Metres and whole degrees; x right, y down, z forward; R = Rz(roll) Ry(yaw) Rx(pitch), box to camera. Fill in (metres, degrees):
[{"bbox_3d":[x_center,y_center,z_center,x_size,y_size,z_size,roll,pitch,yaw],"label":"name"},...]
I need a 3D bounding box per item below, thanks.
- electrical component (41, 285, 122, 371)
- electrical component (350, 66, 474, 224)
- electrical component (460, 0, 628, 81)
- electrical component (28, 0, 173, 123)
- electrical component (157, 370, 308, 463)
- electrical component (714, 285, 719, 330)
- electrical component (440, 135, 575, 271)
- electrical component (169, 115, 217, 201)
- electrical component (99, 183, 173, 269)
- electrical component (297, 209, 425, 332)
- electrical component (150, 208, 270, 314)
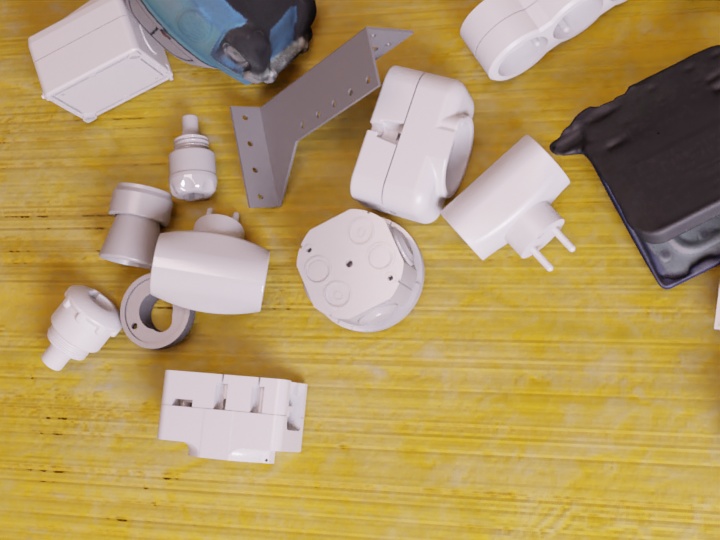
[{"bbox_3d":[-0.207,0.045,0.785,0.048,0.048,0.062,44,101,19],"label":"electrical component"},{"bbox_3d":[0.040,-0.083,0.727,0.059,0.054,0.095,17,86,19],"label":"electrical component"},{"bbox_3d":[0.126,-0.196,0.722,0.138,0.052,0.073,-34,73,8],"label":"electrical component"},{"bbox_3d":[-0.201,-0.159,0.809,0.096,0.062,0.061,-24,75,11],"label":"electrical component"},{"bbox_3d":[-0.087,0.101,0.735,0.089,0.050,0.055,3,81,17],"label":"electrical component"},{"bbox_3d":[0.255,0.019,0.640,0.081,0.064,0.042,7,81,18],"label":"electrical component"},{"bbox_3d":[0.106,-0.035,0.704,0.077,0.044,0.079,-42,72,6],"label":"electrical component"},{"bbox_3d":[-0.123,-0.083,0.787,0.035,0.035,0.061,-9,76,15],"label":"electrical component"},{"bbox_3d":[-0.163,-0.032,0.784,0.045,0.045,0.055,8,83,18],"label":"electrical component"},{"bbox_3d":[0.000,0.000,0.726,0.080,0.051,0.080,-3,80,16],"label":"electrical component"},{"bbox_3d":[-0.102,-0.012,0.759,0.077,0.043,0.079,9,52,-4],"label":"electrical component"}]
